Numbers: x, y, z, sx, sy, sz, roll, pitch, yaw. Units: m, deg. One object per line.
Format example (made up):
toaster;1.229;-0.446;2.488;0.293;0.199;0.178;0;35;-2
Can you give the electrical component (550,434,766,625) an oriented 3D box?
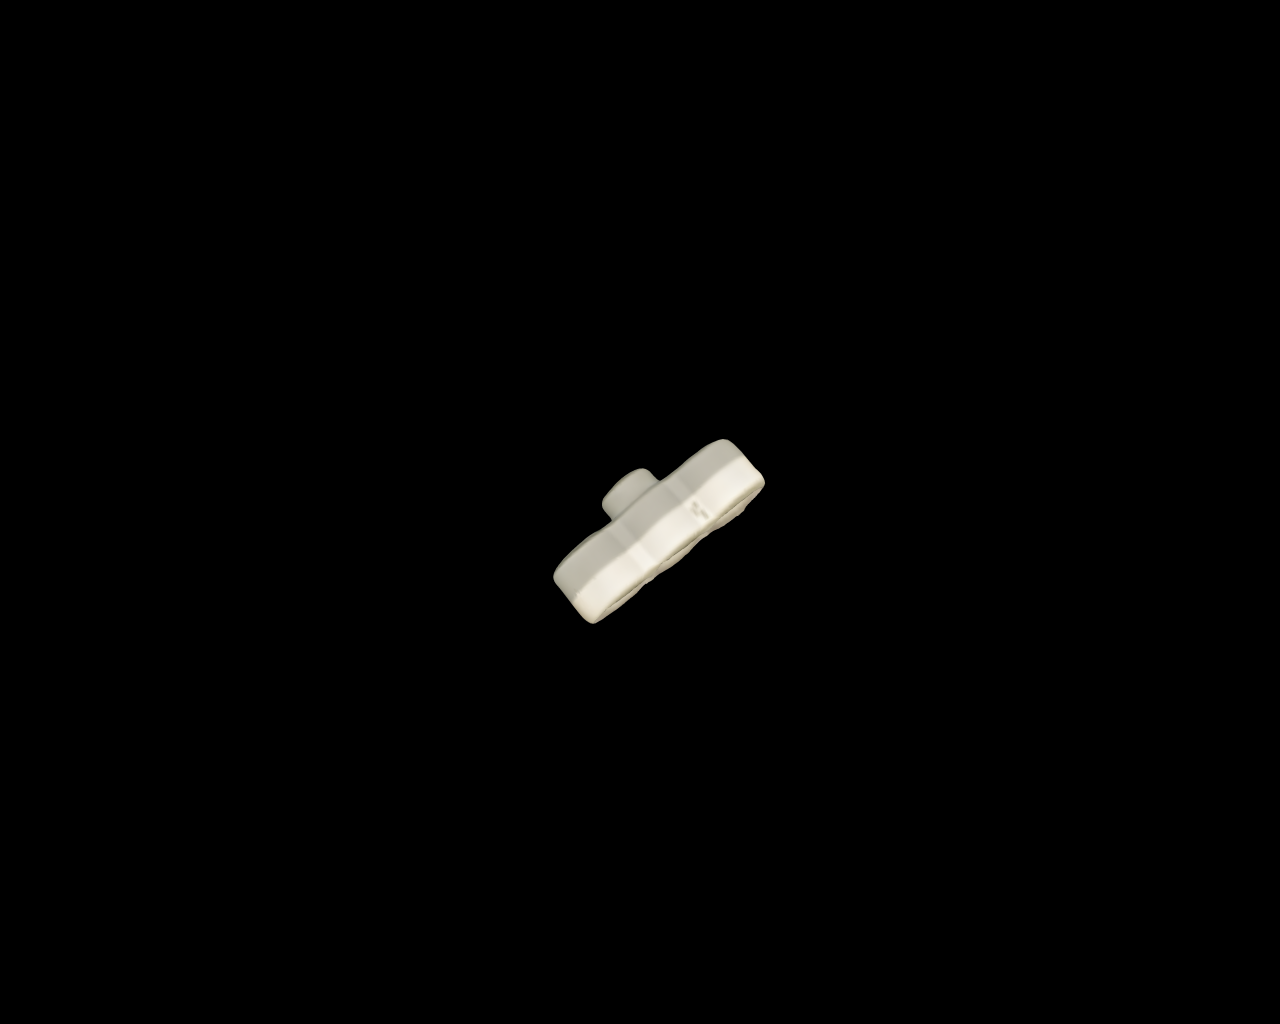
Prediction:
electrical component;0.001;-0.003;0.650;0.138;0.074;0.052;-38;-9;-7
